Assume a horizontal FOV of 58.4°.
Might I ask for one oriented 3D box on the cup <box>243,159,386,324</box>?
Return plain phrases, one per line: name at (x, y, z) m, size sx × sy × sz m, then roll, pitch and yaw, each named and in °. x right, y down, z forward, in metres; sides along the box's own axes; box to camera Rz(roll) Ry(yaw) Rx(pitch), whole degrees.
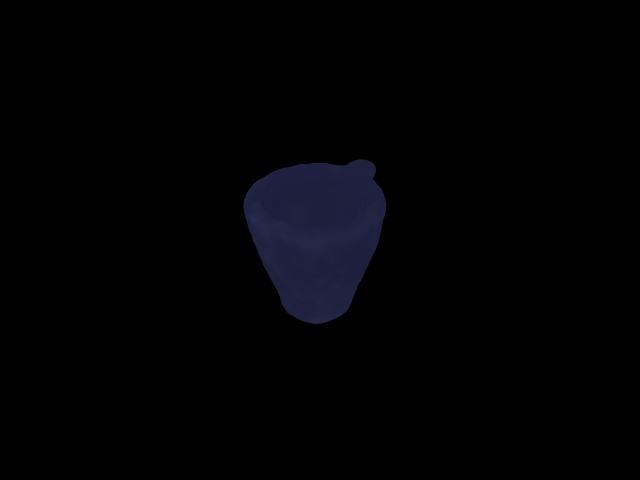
cup at (0.004, 0.001, 0.400) m, size 0.091 × 0.095 × 0.118 m, roll 20°, pitch 40°, yaw 25°
